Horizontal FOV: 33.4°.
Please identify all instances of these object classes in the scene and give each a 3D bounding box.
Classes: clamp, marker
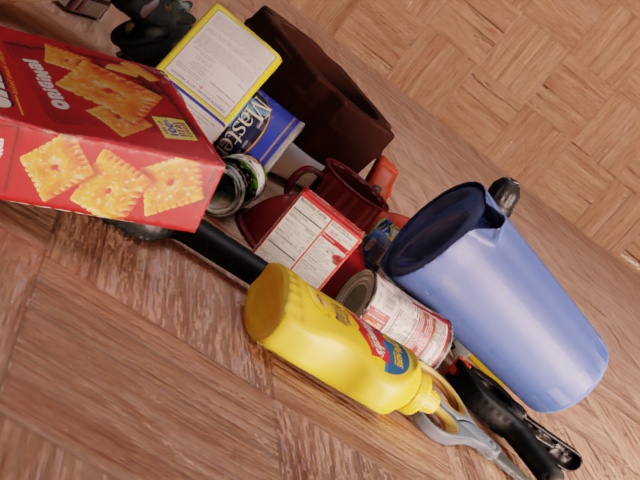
[{"bbox_3d":[0.195,0.188,1.087,0.171,0.039,0.120,39,8,10],"label":"clamp"},{"bbox_3d":[0.137,0.081,1.217,0.121,0.020,0.020,64,18,7],"label":"marker"},{"bbox_3d":[-0.131,-0.024,0.908,0.165,0.036,0.209,48,19,25],"label":"clamp"}]

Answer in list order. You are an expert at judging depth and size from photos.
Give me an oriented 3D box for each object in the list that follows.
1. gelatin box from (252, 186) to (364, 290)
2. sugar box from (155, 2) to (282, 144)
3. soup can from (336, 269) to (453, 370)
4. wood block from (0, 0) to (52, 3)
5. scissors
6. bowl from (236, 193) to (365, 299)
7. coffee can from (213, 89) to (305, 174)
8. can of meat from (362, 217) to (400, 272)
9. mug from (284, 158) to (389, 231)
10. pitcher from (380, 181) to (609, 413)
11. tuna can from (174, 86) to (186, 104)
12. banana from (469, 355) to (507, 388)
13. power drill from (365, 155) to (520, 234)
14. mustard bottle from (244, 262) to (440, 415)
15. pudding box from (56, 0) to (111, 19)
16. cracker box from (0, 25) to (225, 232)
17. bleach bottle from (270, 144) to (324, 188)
[{"bbox_3d":[-0.013,0.005,1.011,0.073,0.089,0.030,38,15,-6],"label":"gelatin box"},{"bbox_3d":[-0.124,-0.151,1.084,0.093,0.176,0.048,39,-28,-5],"label":"sugar box"},{"bbox_3d":[0.070,0.081,1.033,0.102,0.068,0.068,34,16,-22],"label":"soup can"},{"bbox_3d":[-0.282,-0.311,1.118,0.205,0.091,0.090,-13,47,-36],"label":"wood block"},{"bbox_3d":[0.146,0.195,0.986,0.202,0.016,0.096,49,26,3],"label":"scissors"},{"bbox_3d":[-0.007,0.001,1.109,0.162,0.055,0.162,37,14,-11],"label":"bowl"},{"bbox_3d":[-0.102,-0.130,1.171,0.140,0.103,0.102,39,15,-4],"label":"coffee can"},{"bbox_3d":[0.089,0.021,1.288,0.084,0.057,0.102,39,14,5],"label":"can of meat"},{"bbox_3d":[0.010,-0.040,1.219,0.117,0.081,0.093,32,17,-29],"label":"mug"},{"bbox_3d":[0.182,0.068,1.117,0.242,0.145,0.149,46,9,-18],"label":"pitcher"},{"bbox_3d":[-0.170,-0.115,1.002,0.086,0.034,0.086,10,64,-20],"label":"tuna can"},{"bbox_3d":[0.192,0.118,1.250,0.037,0.070,0.198,-33,64,-33],"label":"banana"},{"bbox_3d":[0.139,-0.032,1.357,0.187,0.184,0.057,29,14,-3],"label":"power drill"},{"bbox_3d":[0.027,0.096,0.902,0.191,0.058,0.096,34,14,-22],"label":"mustard bottle"},{"bbox_3d":[-0.326,-0.331,1.344,0.113,0.039,0.090,41,15,11],"label":"pudding box"},{"bbox_3d":[-0.197,-0.091,0.789,0.213,0.072,0.164,11,28,-34],"label":"cracker box"},{"bbox_3d":[-0.053,-0.119,1.346,0.250,0.068,0.103,27,21,-49],"label":"bleach bottle"}]
